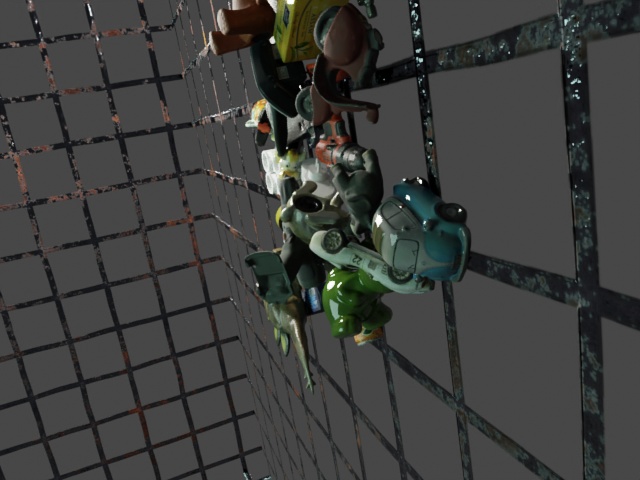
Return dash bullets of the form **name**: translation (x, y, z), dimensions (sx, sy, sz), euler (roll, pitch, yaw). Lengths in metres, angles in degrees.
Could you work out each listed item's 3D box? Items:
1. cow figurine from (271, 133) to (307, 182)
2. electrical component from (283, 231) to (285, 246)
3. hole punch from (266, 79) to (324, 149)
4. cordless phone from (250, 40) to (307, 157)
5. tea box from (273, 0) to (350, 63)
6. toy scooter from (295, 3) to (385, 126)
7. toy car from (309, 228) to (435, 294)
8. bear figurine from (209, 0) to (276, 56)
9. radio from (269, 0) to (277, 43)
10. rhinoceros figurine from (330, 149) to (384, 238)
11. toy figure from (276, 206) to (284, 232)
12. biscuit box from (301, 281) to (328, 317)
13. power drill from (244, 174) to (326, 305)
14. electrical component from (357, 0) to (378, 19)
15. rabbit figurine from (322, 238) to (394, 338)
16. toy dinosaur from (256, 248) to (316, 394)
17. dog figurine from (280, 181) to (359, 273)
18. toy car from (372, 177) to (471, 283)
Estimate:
- **cow figurine**: translation (-0.060, -0.203, 1.146), dimensions (0.098, 0.068, 0.167), euler (112, 156, -51)
- **electrical component**: translation (-0.046, 0.006, 1.314), dimensions (0.134, 0.058, 0.114), euler (-122, 23, -44)
- **hole punch**: translation (-0.031, -0.246, 1.064), dimensions (0.116, 0.092, 0.142), euler (-26, 74, 45)
- **cordless phone**: translation (-0.076, -0.258, 0.995), dimensions (0.184, 0.089, 0.147), euler (93, 167, -54)
- **tea box**: translation (-0.014, -0.373, 0.865), dimensions (0.169, 0.098, 0.068), euler (109, 143, -62)
- **toy scooter**: translation (0.044, -0.243, 0.794), dimensions (0.135, 0.075, 0.183), euler (32, 119, 22)
- **toy car**: translation (0.078, 0.034, 0.812), dimensions (0.202, 0.073, 0.056), euler (24, 91, 27)
- **bear figurine**: translation (-0.149, -0.445, 0.943), dimensions (0.120, 0.132, 0.195), euler (-9, 101, 66)
- **radio**: translation (-0.071, -0.487, 0.996), dimensions (0.131, 0.073, 0.229), euler (160, 97, -73)
- **rhinoceros figurine**: translation (0.071, -0.062, 0.822), dimensions (0.190, 0.073, 0.112), euler (63, -178, -75)
- **toy figure**: translation (-0.035, -0.026, 1.197), dimensions (0.082, 0.089, 0.180), euler (83, 160, -44)
- **biscuit box**: translation (-0.003, 0.141, 1.278), dimensions (0.202, 0.063, 0.059), euler (138, 117, -70)
- **power drill**: translation (-0.065, 0.010, 1.032), dimensions (0.207, 0.086, 0.231), euler (-59, -45, -61)
- **electrical component**: translation (0.068, -0.360, 0.746), dimensions (0.063, 0.021, 0.094), euler (163, 93, -72)
- **rabbit figurine**: translation (0.085, 0.068, 0.924), dimensions (0.170, 0.121, 0.159), euler (-47, 52, 47)
- **toy dinosaur**: translation (-0.080, 0.160, 1.269), dimensions (0.472, 0.105, 0.198), euler (-116, 13, -62)
- **dog figurine**: translation (0.001, -0.001, 0.996), dimensions (0.121, 0.172, 0.190), euler (-107, 22, -47)
- **toy car**: translation (0.123, -0.012, 0.716), dimensions (0.162, 0.103, 0.109), euler (-124, 27, -43)
